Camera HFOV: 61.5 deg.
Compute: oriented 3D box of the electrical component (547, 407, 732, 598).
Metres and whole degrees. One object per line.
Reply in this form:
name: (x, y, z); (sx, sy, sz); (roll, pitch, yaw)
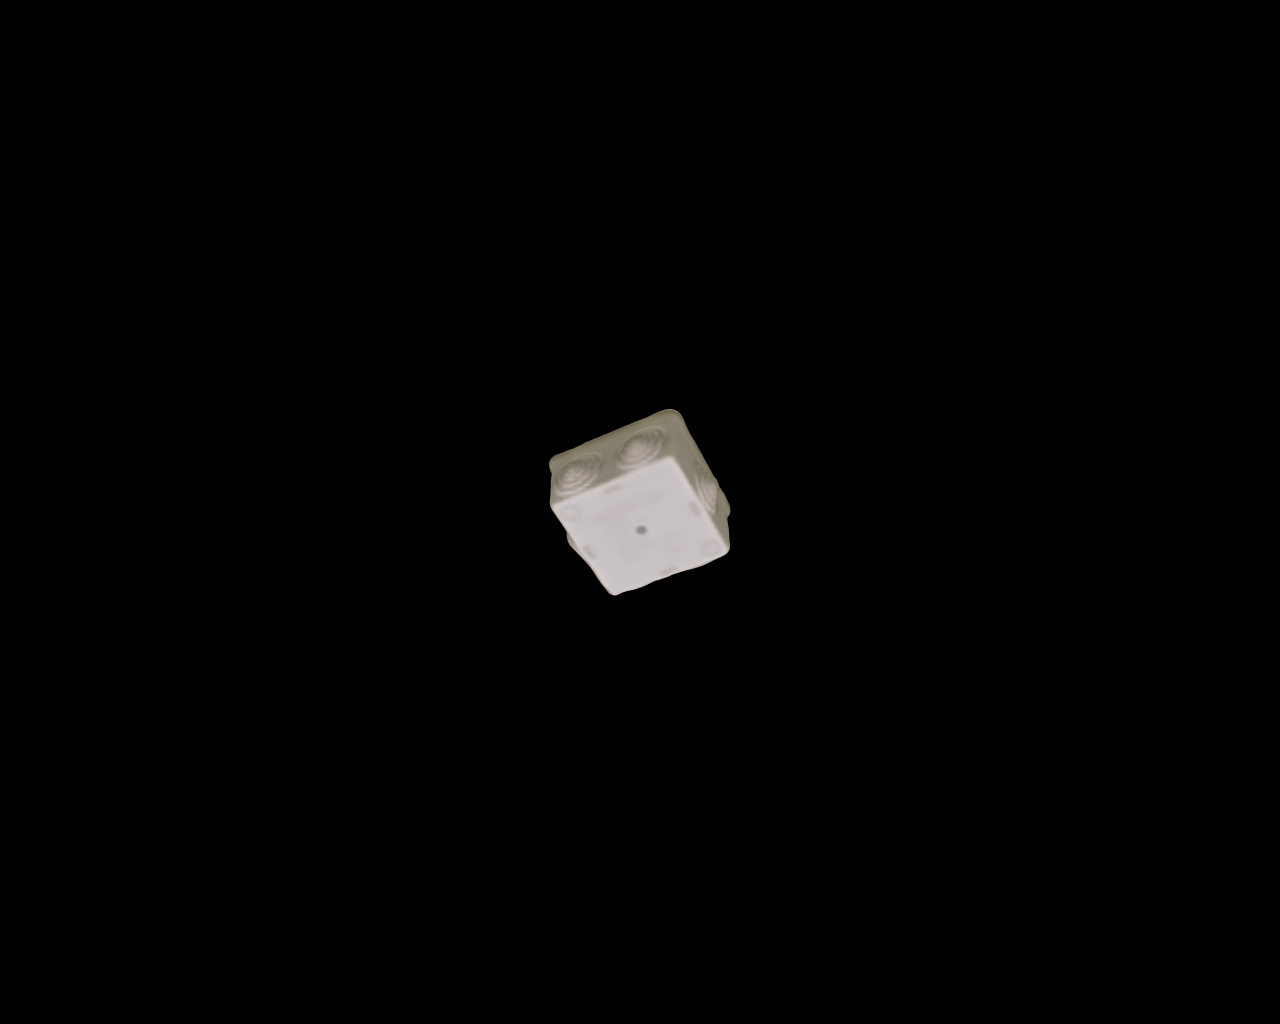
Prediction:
electrical component: (0.001, -0.003, 0.650); (0.099, 0.099, 0.048); (-21, 34, 15)
